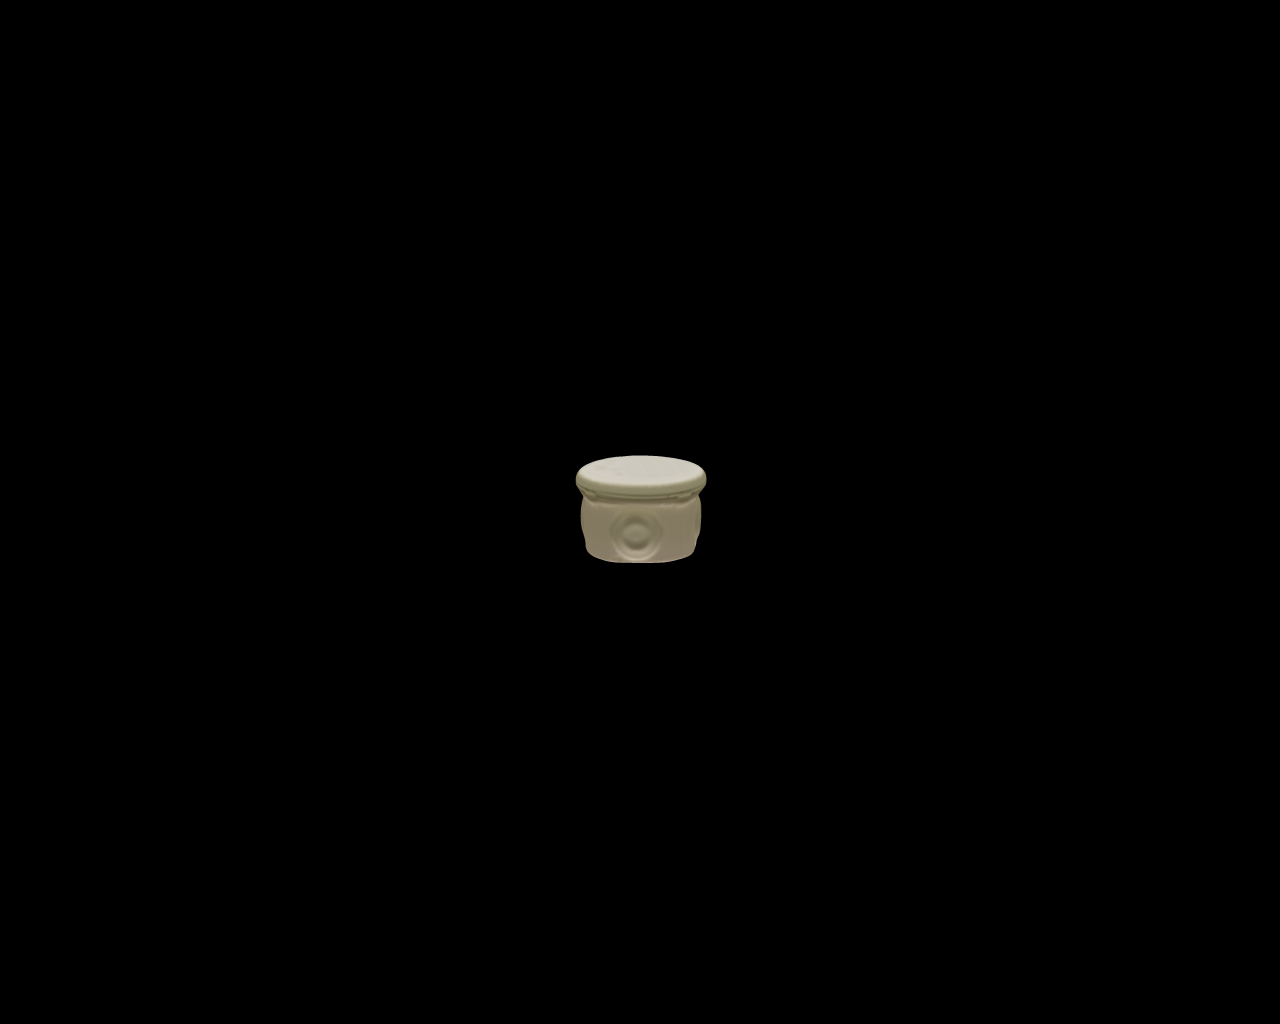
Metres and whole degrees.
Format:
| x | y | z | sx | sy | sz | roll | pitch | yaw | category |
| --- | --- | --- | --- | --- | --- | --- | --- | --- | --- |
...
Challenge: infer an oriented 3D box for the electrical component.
| x | y | z | sx | sy | sz | roll | pitch | yaw | category |
| --- | --- | --- | --- | --- | --- | --- | --- | --- | --- |
| 0.001 | -0.003 | 0.650 | 0.080 | 0.051 | 0.080 | 0 | 16 | 0 | electrical component |
